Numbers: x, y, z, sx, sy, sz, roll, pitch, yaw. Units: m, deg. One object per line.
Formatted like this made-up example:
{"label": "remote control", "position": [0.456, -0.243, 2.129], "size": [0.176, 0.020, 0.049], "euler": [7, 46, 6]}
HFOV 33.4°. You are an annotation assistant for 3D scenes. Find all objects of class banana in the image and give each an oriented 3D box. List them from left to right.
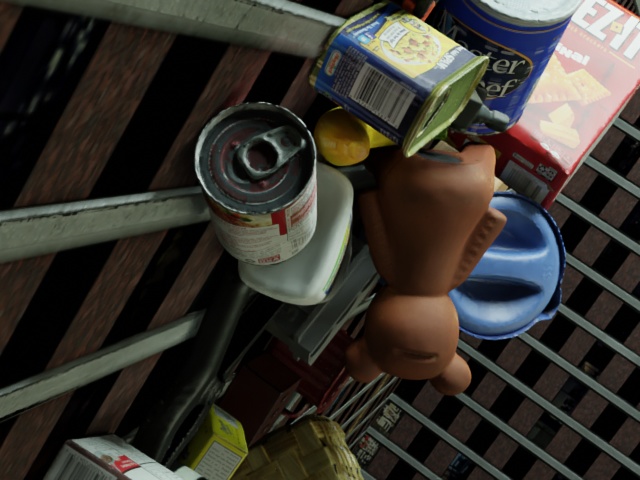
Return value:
{"label": "banana", "position": [0.033, -0.080, 0.777], "size": [0.197, 0.070, 0.037], "euler": [-26, 113, -64]}

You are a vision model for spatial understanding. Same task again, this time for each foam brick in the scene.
{"label": "foam brick", "position": [-0.066, 0.163, 1.096], "size": [0.078, 0.051, 0.052], "euler": [-59, 167, 22]}

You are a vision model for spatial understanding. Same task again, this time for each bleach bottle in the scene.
{"label": "bleach bottle", "position": [-0.006, 0.001, 0.850], "size": [0.250, 0.068, 0.102], "euler": [27, 81, -83]}

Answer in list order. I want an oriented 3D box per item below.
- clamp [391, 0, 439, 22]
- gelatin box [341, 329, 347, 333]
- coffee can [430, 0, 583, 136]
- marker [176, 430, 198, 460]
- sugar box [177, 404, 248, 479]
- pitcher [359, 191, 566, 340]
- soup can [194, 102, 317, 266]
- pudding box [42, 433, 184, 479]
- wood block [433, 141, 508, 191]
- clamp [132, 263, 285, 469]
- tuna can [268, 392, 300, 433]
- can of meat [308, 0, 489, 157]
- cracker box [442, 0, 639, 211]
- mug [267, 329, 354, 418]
{"label": "clamp", "position": [0.103, -0.224, 0.709], "size": [0.171, 0.039, 0.120], "euler": [-57, 167, 13]}
{"label": "gelatin box", "position": [-0.009, 0.148, 1.332], "size": [0.073, 0.030, 0.089], "euler": [-62, 167, 25]}
{"label": "coffee can", "position": [0.140, -0.166, 0.860], "size": [0.102, 0.103, 0.140], "euler": [-48, 167, -31]}
{"label": "marker", "position": [-0.154, 0.218, 0.979], "size": [0.121, 0.020, 0.020], "euler": [-55, 168, 0]}
{"label": "sugar box", "position": [-0.136, 0.244, 1.000], "size": [0.176, 0.048, 0.093], "euler": [-53, -168, 2]}
{"label": "pitcher", "position": [0.117, 0.006, 1.050], "size": [0.144, 0.149, 0.243], "euler": [-14, -170, -16]}
{"label": "soup can", "position": [-0.035, -0.030, 0.636], "size": [0.068, 0.068, 0.102], "euler": [-52, 168, -14]}
{"label": "pudding box", "position": [-0.127, 0.181, 0.752], "size": [0.039, 0.113, 0.090], "euler": [-59, 168, -2]}
{"label": "wood block", "position": [0.167, -0.067, 1.276], "size": [0.205, 0.090, 0.091], "euler": [-47, 167, -35]}
{"label": "clamp", "position": [-0.094, 0.111, 0.877], "size": [0.210, 0.036, 0.164], "euler": [-60, 167, 5]}
{"label": "tuna can", "position": [-0.050, 0.184, 1.260], "size": [0.086, 0.034, 0.086], "euler": [-51, 168, -16]}
{"label": "can of meat", "position": [0.053, -0.111, 0.715], "size": [0.101, 0.084, 0.058], "euler": [-40, 161, -51]}
{"label": "cracker box", "position": [0.206, -0.155, 1.003], "size": [0.213, 0.164, 0.072], "euler": [-48, 169, -28]}
{"label": "mug", "position": [-0.014, 0.135, 1.145], "size": [0.117, 0.081, 0.093], "euler": [-54, 168, -5]}
